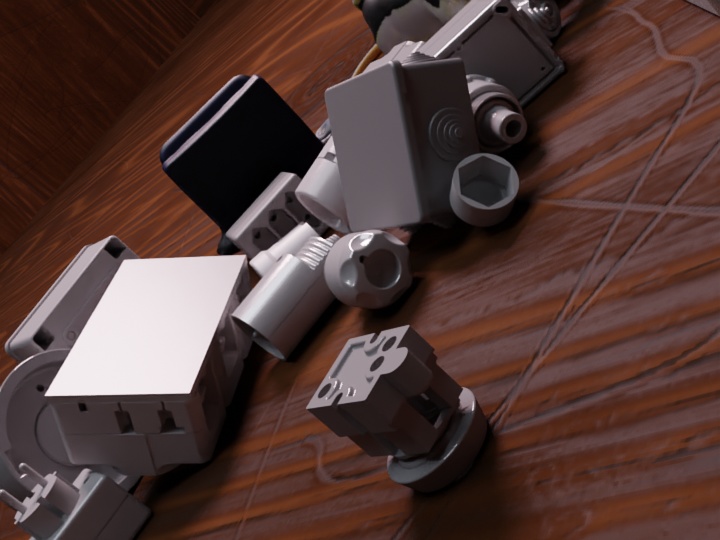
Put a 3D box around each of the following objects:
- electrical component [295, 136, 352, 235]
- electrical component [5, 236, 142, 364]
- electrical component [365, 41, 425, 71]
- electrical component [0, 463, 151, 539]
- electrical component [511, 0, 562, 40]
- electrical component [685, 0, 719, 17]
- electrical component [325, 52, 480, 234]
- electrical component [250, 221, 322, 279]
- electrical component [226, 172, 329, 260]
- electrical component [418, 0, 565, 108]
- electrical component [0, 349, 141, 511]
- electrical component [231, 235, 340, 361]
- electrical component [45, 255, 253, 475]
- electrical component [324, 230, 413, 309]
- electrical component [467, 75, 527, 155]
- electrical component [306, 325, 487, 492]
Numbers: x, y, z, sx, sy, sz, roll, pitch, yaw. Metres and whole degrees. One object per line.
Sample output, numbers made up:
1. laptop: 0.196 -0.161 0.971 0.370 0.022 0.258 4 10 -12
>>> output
1. electrical component: -0.011 -0.056 0.732 0.047 0.055 0.055 -54 20 -11
2. electrical component: -0.188 0.050 0.810 0.056 0.108 0.108 -17 34 51
3. electrical component: 0.031 -0.130 0.795 0.055 0.050 0.089 -53 20 -17
4. electrical component: -0.178 0.146 0.640 0.065 0.077 0.047 -54 20 -21
5. electrical component: 0.102 -0.162 0.725 0.065 0.044 0.044 -19 32 45
6. electrical component: 0.171 -0.180 0.557 0.047 0.076 0.083 -42 19 13
7. electrical component: 0.026 -0.070 0.617 0.048 0.099 0.100 -13 4 -26
8. electrical component: -0.044 -0.005 0.722 0.046 0.040 0.040 -42 18 -6
9. electrical component: -0.064 -0.035 0.811 0.065 0.047 0.077 -48 18 -6
10. electrical component: 0.080 -0.132 0.677 0.096 0.062 0.061 -41 19 15
11. electrical component: -0.200 0.114 0.716 0.060 0.108 0.108 -37 20 44
12. electrical component: -0.038 0.011 0.665 0.081 0.043 0.043 -51 19 -15
13. electrical component: -0.126 0.057 0.691 0.089 0.061 0.150 -2 32 10
14. electrical component: 0.000 0.000 0.608 0.043 0.043 0.062 -52 18 -16
15. electrical component: 0.075 -0.087 0.625 0.048 0.048 0.062 -47 26 -2
16. electrical component: 0.018 0.057 0.433 0.066 0.055 0.048 -18 33 55
